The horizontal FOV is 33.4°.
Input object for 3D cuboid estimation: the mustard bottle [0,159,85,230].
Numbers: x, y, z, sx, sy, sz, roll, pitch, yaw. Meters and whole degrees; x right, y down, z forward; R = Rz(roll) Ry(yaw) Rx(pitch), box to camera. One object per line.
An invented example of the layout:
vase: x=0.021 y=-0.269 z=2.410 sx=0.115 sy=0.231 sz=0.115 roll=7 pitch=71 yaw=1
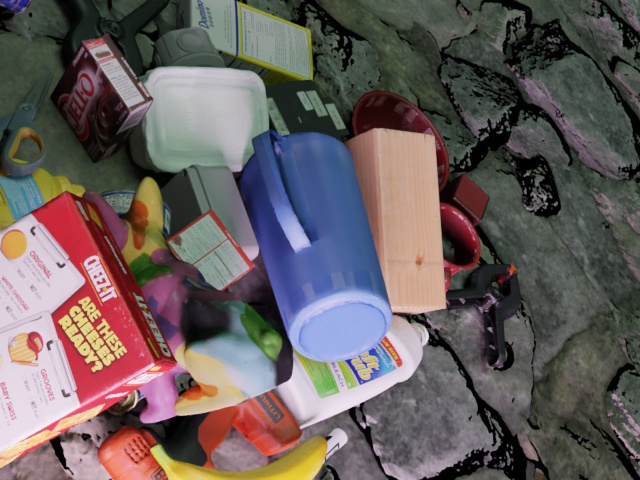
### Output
mustard bottle: x=-0.310 y=-0.035 z=1.016 sx=0.191 sy=0.058 sz=0.096 roll=-10 pitch=54 yaw=-42

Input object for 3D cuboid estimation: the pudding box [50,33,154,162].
pudding box: x=-0.229 y=-0.147 z=1.116 sx=0.039 sy=0.114 sz=0.090 roll=-32 pitch=85 yaw=-41

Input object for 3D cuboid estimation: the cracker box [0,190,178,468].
cracker box: x=-0.250 y=0.085 z=0.887 sx=0.164 sy=0.214 sz=0.072 roll=61 pitch=6 yaw=11

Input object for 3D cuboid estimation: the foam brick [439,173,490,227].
foam brick: x=0.174 y=-0.038 z=1.400 sx=0.053 sy=0.078 sz=0.051 roll=40 pitch=44 yaw=-15

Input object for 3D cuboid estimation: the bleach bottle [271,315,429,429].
bleach bottle: x=0.032 y=0.130 z=1.188 sx=0.250 sy=0.068 sz=0.102 roll=-17 pitch=74 yaw=-46

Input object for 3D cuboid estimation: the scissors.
scissors: x=-0.316 y=-0.126 z=1.075 sx=0.096 sy=0.016 sz=0.202 roll=4 pitch=35 yaw=-18

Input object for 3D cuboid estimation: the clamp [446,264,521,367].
clamp: x=0.222 y=0.089 z=1.383 sx=0.171 sy=0.039 sz=0.120 roll=-32 pitch=86 yaw=-46

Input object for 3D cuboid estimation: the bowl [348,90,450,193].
bowl: x=0.092 y=-0.114 z=1.396 sx=0.161 sy=0.055 sz=0.162 roll=20 pitch=52 yaw=-29

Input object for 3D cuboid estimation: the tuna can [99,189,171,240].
tuna can: x=-0.194 y=-0.015 z=1.079 sx=0.086 sy=0.086 sz=0.034 roll=18 pitch=55 yaw=-30

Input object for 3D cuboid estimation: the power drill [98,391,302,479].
power drill: x=-0.098 y=0.220 z=1.025 sx=0.184 sy=0.057 sz=0.187 roll=53 pitch=43 yaw=-3

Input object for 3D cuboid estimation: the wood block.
wood block: x=0.082 y=-0.018 z=1.257 sx=0.090 sy=0.090 sz=0.206 roll=4 pitch=78 yaw=-32

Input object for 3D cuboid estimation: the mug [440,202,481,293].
mug: x=0.140 y=0.022 z=1.328 sx=0.093 sy=0.082 sz=0.117 roll=19 pitch=53 yaw=-29

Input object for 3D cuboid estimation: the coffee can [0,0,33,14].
coffee can: x=-0.364 y=-0.312 z=1.120 sx=0.140 sy=0.103 sz=0.103 roll=19 pitch=52 yaw=-29

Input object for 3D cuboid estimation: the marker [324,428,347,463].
marker: x=-0.012 y=0.235 z=1.113 sx=0.020 sy=0.020 sz=0.120 roll=54 pitch=44 yaw=2

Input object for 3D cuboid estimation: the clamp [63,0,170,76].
clamp: x=-0.237 y=-0.236 z=1.221 sx=0.164 sy=0.036 sz=0.210 roll=8 pitch=61 yaw=-36

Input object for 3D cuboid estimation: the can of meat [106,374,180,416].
can of meat: x=-0.185 y=0.105 z=1.031 sx=0.083 sy=0.058 sz=0.102 roll=-30 pitch=84 yaw=-48

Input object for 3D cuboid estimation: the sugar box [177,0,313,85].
sugar box: x=-0.093 y=-0.248 z=1.341 sx=0.176 sy=0.048 sz=0.093 roll=15 pitch=55 yaw=-28

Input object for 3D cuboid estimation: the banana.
banana: x=-0.063 y=0.218 z=0.991 sx=0.197 sy=0.037 sz=0.069 roll=7 pitch=67 yaw=-40

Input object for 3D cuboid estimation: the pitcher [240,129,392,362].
pitcher: x=-0.007 y=0.001 z=1.138 sx=0.149 sy=0.145 sz=0.243 roll=7 pitch=42 yaw=-23

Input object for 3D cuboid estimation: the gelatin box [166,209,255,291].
gelatin box: x=-0.120 y=0.023 z=1.053 sx=0.089 sy=0.030 sz=0.073 roll=-39 pitch=92 yaw=-37
